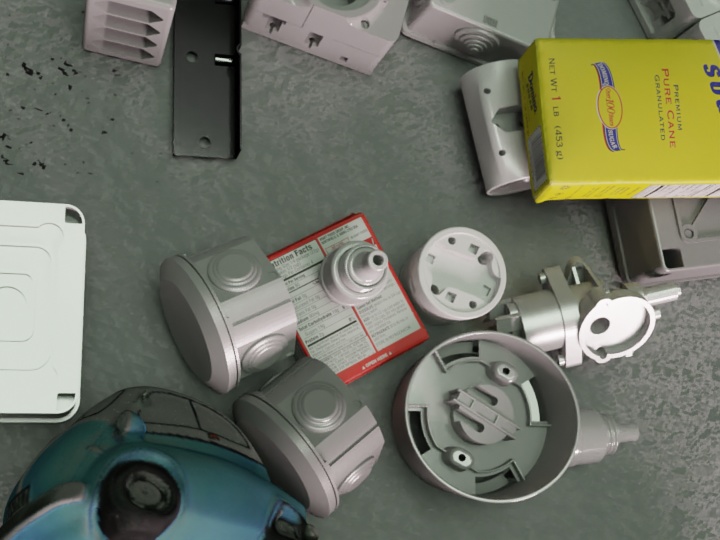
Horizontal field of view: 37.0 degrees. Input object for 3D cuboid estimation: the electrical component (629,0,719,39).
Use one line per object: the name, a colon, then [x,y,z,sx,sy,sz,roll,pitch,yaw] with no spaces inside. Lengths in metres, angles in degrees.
electrical component: [0.242,-0.199,0.742,0.089,0.062,0.150,-24,86,-19]

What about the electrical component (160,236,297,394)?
electrical component: [-0.074,0.024,0.595,0.051,0.080,0.080,-24,86,-25]

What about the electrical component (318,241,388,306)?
electrical component: [0.000,0.000,0.597,0.035,0.061,0.035,4,79,-18]

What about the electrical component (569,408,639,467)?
electrical component: [0.144,0.102,0.665,0.061,0.035,0.035,-2,79,-19]

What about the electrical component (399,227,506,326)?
electrical component: [0.054,0.006,0.652,0.055,0.047,0.055,3,78,-16]

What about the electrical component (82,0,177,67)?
electrical component: [-0.128,-0.171,0.617,0.047,0.083,0.075,11,76,-14]

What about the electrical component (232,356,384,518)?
electrical component: [-0.029,0.092,0.593,0.051,0.080,0.080,-37,90,-25]

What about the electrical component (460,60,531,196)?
electrical component: [0.110,-0.093,0.691,0.079,0.043,0.077,-10,82,-18]

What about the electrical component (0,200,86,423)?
electrical component: [-0.187,0.023,0.572,0.078,0.057,0.113,3,78,-16]

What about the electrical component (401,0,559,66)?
electrical component: [0.084,-0.185,0.699,0.100,0.048,0.099,19,77,-14]

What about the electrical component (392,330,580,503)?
electrical component: [0.070,0.086,0.631,0.099,0.064,0.099,4,77,-16]

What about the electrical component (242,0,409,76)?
electrical component: [-0.007,-0.213,0.672,0.089,0.062,0.150,18,74,-12]

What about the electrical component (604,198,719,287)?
electrical component: [0.221,-0.050,0.708,0.109,0.056,0.108,-6,80,-17]
